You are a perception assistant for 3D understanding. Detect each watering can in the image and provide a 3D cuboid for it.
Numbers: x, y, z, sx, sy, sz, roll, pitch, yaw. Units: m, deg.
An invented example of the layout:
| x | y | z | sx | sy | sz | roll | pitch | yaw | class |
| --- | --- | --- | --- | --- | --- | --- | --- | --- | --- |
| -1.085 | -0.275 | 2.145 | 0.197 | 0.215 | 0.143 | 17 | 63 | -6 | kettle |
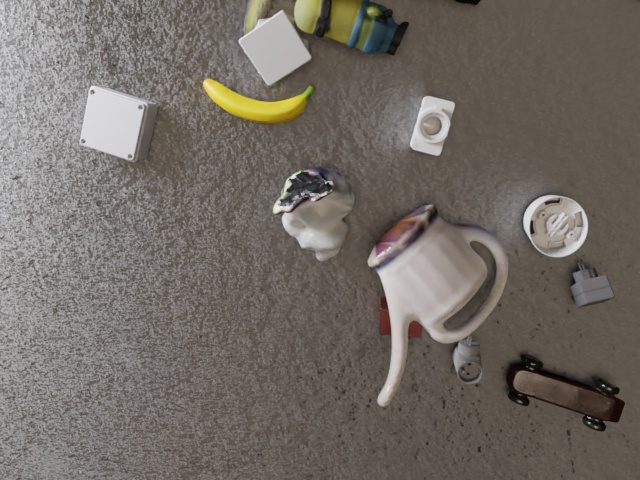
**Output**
| x | y | z | sx | sy | sz | roll | pitch | yaw | class |
| --- | --- | --- | --- | --- | --- | --- | --- | --- | --- |
| 0.167 | 0.088 | 0.866 | 0.351 | 0.103 | 0.224 | -42 | 90 | -14 | watering can |

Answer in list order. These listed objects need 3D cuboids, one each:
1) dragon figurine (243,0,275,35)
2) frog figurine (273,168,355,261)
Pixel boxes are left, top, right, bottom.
| x | y | z | sx | sy | sz | roll | pitch | yaw | class |
| --- | --- | --- | --- | --- | --- | --- | --- | --- | --- |
| 0.014 | -0.503 | 0.803 | 0.243 | 0.125 | 0.401 | 9 | 120 | -2 | dragon figurine |
| 0.003 | -0.046 | 0.911 | 0.137 | 0.125 | 0.156 | -32 | 134 | 5 | frog figurine |
